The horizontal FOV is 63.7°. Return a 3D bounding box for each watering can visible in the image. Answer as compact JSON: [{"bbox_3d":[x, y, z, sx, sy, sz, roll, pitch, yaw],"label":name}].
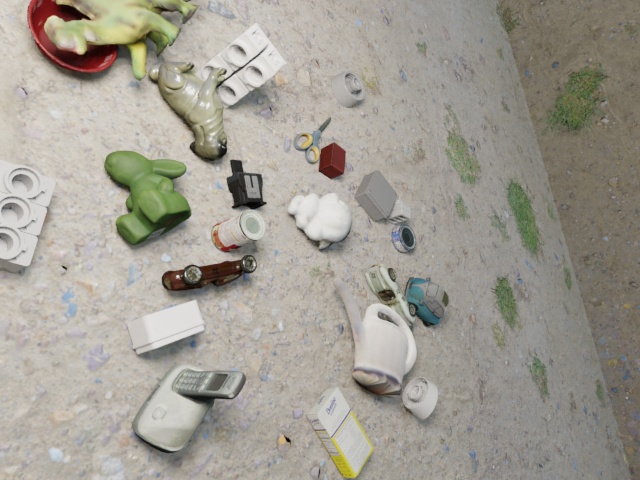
[{"bbox_3d":[0.129,0.255,1.283,0.343,0.103,0.229,37,51,-32],"label":"watering can"}]

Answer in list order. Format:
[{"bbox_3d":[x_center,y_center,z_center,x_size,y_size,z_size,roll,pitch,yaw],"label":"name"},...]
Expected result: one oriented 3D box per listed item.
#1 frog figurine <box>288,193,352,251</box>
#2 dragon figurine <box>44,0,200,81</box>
[{"bbox_3d":[0.004,-0.064,1.277,0.157,0.123,0.139,50,63,-37],"label":"frog figurine"},{"bbox_3d":[-0.374,-0.464,0.978,0.240,0.120,0.420,32,50,-26],"label":"dragon figurine"}]
